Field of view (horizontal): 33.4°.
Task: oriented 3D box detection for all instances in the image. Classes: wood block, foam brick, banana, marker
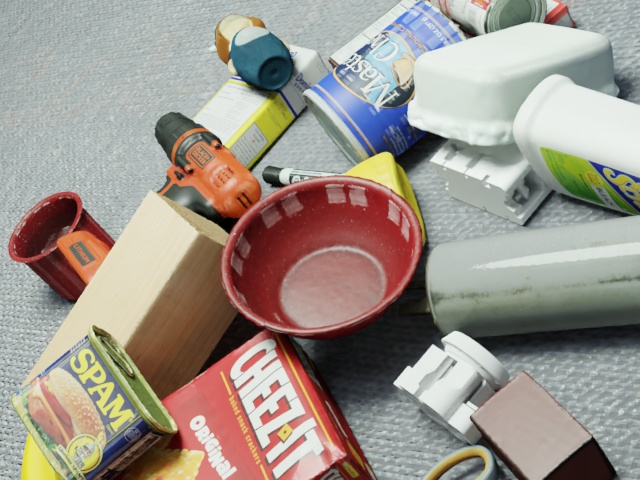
[{"bbox_3d":[-0.150,0.075,0.913,0.091,0.090,0.206,37,95,45],"label":"wood block"},{"bbox_3d":[0.146,0.136,0.707,0.051,0.053,0.078,-40,39,-2],"label":"foam brick"},{"bbox_3d":[-0.232,0.199,0.946,0.069,0.037,0.198,-19,41,-4],"label":"banana"},{"bbox_3d":[-0.011,-0.059,1.039,0.121,0.020,0.020,9,58,42],"label":"marker"}]

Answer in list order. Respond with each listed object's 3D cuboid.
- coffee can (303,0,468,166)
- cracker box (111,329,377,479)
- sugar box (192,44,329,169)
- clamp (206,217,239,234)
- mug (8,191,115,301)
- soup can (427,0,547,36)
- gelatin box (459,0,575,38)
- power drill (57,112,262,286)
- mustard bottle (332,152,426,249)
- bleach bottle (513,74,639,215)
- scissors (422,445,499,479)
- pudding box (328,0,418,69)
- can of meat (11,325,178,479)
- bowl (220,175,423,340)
[{"bbox_3d":[0.069,-0.139,0.990,0.140,0.102,0.103,-39,39,-2],"label":"coffee can"},{"bbox_3d":[-0.080,0.184,0.814,0.214,0.072,0.164,-36,39,2],"label":"cracker box"},{"bbox_3d":[-0.077,-0.136,1.142,0.176,0.048,0.093,-47,41,-17],"label":"sugar box"},{"bbox_3d":[-0.137,0.029,1.035,0.165,0.036,0.210,4,58,39],"label":"clamp"},{"bbox_3d":[-0.269,0.007,1.119,0.093,0.081,0.117,-49,41,-14],"label":"mug"},{"bbox_3d":[0.153,-0.222,0.986,0.068,0.068,0.102,-40,41,-3],"label":"soup can"},{"bbox_3d":[0.187,-0.204,1.022,0.073,0.030,0.089,-42,40,-3],"label":"gelatin box"},{"bbox_3d":[-0.163,-0.033,1.034,0.187,0.057,0.185,-44,41,-3],"label":"power drill"},{"bbox_3d":[-0.006,0.001,0.946,0.192,0.058,0.096,-25,54,16],"label":"mustard bottle"},{"bbox_3d":[0.259,-0.047,0.758,0.068,0.102,0.251,-52,40,-10],"label":"bleach bottle"},{"bbox_3d":[0.058,0.226,0.716,0.201,0.016,0.096,-48,43,-5],"label":"scissors"},{"bbox_3d":[0.076,-0.191,1.086,0.113,0.039,0.090,-37,39,-2],"label":"pudding box"},{"bbox_3d":[-0.173,0.131,0.813,0.084,0.057,0.102,-39,70,0],"label":"can of meat"},{"bbox_3d":[0.005,0.024,0.851,0.162,0.055,0.162,-8,49,9],"label":"bowl"}]
